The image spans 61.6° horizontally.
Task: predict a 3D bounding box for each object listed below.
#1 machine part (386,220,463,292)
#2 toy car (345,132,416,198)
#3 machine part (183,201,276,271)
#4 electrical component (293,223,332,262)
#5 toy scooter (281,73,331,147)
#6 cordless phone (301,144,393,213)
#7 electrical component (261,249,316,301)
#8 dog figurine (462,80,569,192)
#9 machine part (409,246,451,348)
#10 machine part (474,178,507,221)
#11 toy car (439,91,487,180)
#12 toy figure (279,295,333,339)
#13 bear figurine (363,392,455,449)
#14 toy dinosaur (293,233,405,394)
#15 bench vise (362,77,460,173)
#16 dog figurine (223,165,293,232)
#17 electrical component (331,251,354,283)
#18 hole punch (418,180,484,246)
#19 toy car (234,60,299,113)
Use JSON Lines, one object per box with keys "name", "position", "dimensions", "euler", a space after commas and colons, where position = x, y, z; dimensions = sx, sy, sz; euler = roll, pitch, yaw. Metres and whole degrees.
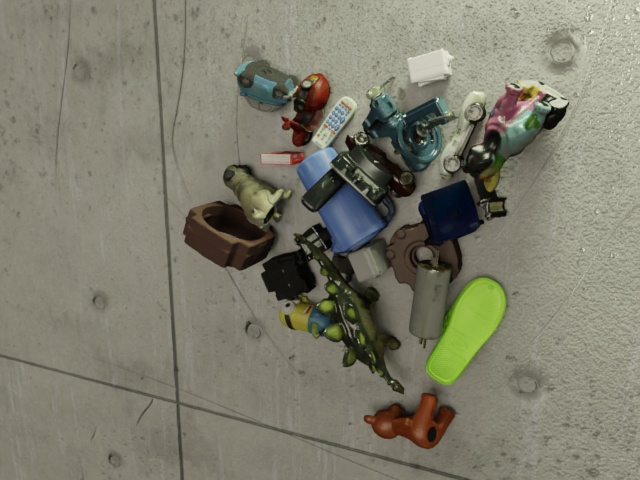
{"name": "machine part", "position": [0.246, 0.038, 1.270], "dimensions": [0.180, 0.056, 0.179], "euler": [6, 105, 22]}
{"name": "toy car", "position": [0.141, -0.177, 1.249], "dimensions": [0.202, 0.089, 0.053], "euler": [43, 78, 7]}
{"name": "machine part", "position": [-0.236, -0.012, 1.397], "dimensions": [0.202, 0.201, 0.087], "euler": [32, 115, 15]}
{"name": "electrical component", "position": [-0.003, -0.004, 1.378], "dimensions": [0.119, 0.048, 0.075], "euler": [-38, 85, 26]}
{"name": "toy scooter", "position": [-0.041, -0.308, 1.279], "dimensions": [0.075, 0.135, 0.183], "euler": [26, 110, 19]}
{"name": "cordless phone", "position": [0.059, -0.108, 1.199], "dimensions": [0.146, 0.184, 0.088], "euler": [44, 160, 2]}
{"name": "electrical component", "position": [-0.090, 0.096, 1.428], "dimensions": [0.134, 0.058, 0.114], "euler": [-20, 95, 33]}
{"name": "dog figurine", "position": [0.386, -0.208, 1.100], "dimensions": [0.109, 0.191, 0.219], "euler": [46, 132, 24]}
{"name": "machine part", "position": [0.249, 0.135, 1.220], "dimensions": [0.079, 0.079, 0.243], "euler": [13, 110, 22]}
{"name": "machine part", "position": [0.367, -0.112, 1.176], "dimensions": [0.039, 0.084, 0.139], "euler": [-24, 81, 54]}
{"name": "toy car", "position": [0.309, -0.225, 1.171], "dimensions": [0.056, 0.073, 0.201], "euler": [26, 111, 14]}
{"name": "toy figure", "position": [-0.025, 0.210, 1.420], "dimensions": [0.180, 0.082, 0.089], "euler": [16, 106, 18]}
{"name": "bear figurine", "position": [0.219, 0.451, 1.358], "dimensions": [0.120, 0.132, 0.196], "euler": [44, 155, -26]}
{"name": "toy dinosaur", "position": [0.076, 0.177, 1.301], "dimensions": [0.105, 0.198, 0.471], "euler": [-31, 89, 24]}
{"name": "bench vise", "position": [0.203, -0.257, 1.161], "dimensions": [0.241, 0.129, 0.223], "euler": [-12, 106, 63]}
{"name": "dog figurine", "position": [-0.190, -0.118, 1.376], "dimensions": [0.191, 0.172, 0.121], "euler": [30, 101, 8]}
{"name": "electrical component", "position": [0.058, 0.063, 1.380], "dimensions": [0.063, 0.021, 0.094], "euler": [7, 105, 23]}
{"name": "hole punch", "position": [0.284, -0.061, 1.178], "dimensions": [0.142, 0.092, 0.116], "euler": [-20, 72, -2]}
{"name": "toy car", "position": [-0.134, -0.372, 1.336], "dimensions": [0.162, 0.109, 0.102], "euler": [25, 134, 6]}
